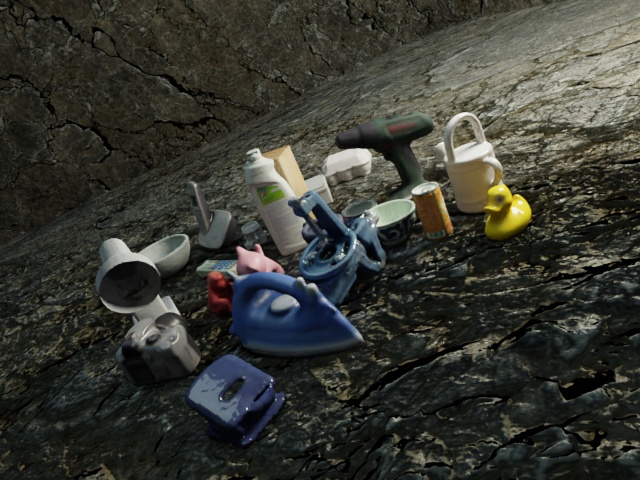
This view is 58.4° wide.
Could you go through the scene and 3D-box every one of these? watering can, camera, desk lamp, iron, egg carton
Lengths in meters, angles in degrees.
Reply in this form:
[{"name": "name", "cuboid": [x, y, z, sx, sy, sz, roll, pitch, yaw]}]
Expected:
[{"name": "watering can", "cuboid": [0.295, -0.161, 1.155, 0.172, 0.194, 0.101, 1, 33, 45]}, {"name": "camera", "cuboid": [-0.294, 0.187, 1.074, 0.143, 0.101, 0.137, -13, 25, 23]}, {"name": "desk lamp", "cuboid": [-0.388, 0.104, 1.200, 0.118, 0.214, 0.202, -30, 24, -16]}, {"name": "iron", "cuboid": [-0.054, 0.109, 0.962, 0.257, 0.142, 0.119, -3, 30, 40]}, {"name": "egg carton", "cuboid": [0.077, -0.214, 1.648, 0.150, 0.069, 0.107, -18, 23, 13]}]

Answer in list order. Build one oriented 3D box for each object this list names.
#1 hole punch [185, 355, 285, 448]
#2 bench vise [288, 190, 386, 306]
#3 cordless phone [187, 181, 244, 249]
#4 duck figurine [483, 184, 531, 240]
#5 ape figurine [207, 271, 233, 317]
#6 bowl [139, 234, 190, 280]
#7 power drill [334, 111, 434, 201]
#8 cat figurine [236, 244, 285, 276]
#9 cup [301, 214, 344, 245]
[{"name": "hole punch", "cuboid": [-0.122, 0.228, 0.829, 0.100, 0.091, 0.109, -3, 30, 41]}, {"name": "bench vise", "cuboid": [0.021, -0.010, 1.051, 0.121, 0.220, 0.208, -9, 27, 31]}, {"name": "cordless phone", "cuboid": [-0.296, -0.069, 1.532, 0.094, 0.185, 0.147, -38, 27, -32]}, {"name": "duck figurine", "cuboid": [0.333, -0.060, 1.038, 0.105, 0.086, 0.077, -36, 26, -28]}, {"name": "ape figurine", "cuboid": [-0.202, 0.107, 1.175, 0.076, 0.092, 0.078, -9, 27, 32]}, {"name": "bowl", "cuboid": [-0.408, 0.056, 1.507, 0.167, 0.075, 0.167, -20, 23, 9]}, {"name": "power drill", "cuboid": [0.168, -0.190, 1.325, 0.230, 0.209, 0.075, -27, 23, -8]}, {"name": "cat figurine", "cuboid": [-0.133, 0.055, 1.188, 0.067, 0.118, 0.128, -17, 24, 16]}, {"name": "cup", "cuboid": [0.011, 0.004, 1.193, 0.092, 0.095, 0.117, -35, 25, -26]}]
